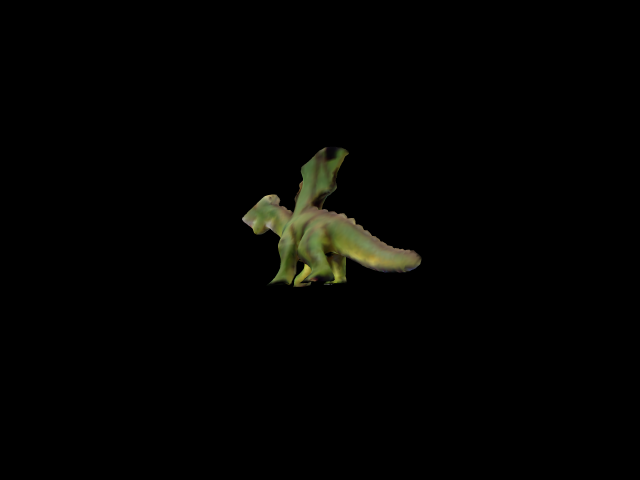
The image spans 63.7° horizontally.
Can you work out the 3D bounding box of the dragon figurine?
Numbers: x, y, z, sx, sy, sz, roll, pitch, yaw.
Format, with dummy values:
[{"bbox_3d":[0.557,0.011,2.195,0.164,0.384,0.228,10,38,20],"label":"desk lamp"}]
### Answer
[{"bbox_3d":[0.003,-0.043,0.850,0.121,0.246,0.407,13,-18,-42],"label":"dragon figurine"}]
